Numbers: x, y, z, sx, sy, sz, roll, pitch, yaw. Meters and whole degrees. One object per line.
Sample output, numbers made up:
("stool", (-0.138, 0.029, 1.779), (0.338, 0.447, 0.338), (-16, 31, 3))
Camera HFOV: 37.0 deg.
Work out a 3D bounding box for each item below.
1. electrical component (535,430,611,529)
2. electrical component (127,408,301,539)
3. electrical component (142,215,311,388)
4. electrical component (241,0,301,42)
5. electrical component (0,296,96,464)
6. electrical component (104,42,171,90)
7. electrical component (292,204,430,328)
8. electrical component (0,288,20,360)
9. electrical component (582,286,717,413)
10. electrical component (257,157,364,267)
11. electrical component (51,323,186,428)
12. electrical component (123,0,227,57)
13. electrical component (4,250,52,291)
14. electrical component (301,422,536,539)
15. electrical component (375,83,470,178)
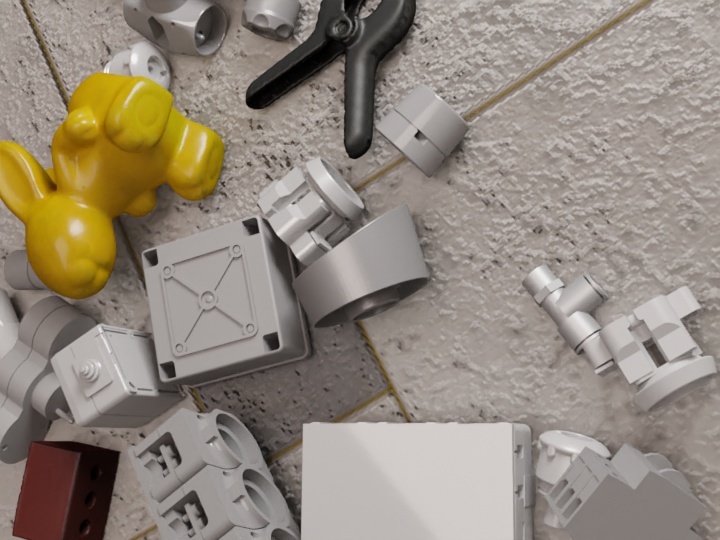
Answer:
("electrical component", (0.138, 0.140, 0.716), (0.048, 0.048, 0.062), (14, 94, 24))
("electrical component", (-0.090, 0.177, 0.761), (0.062, 0.089, 0.150), (-40, 56, 12))
("electrical component", (-0.103, 0.026, 0.825), (0.109, 0.056, 0.108), (-16, 76, 19))
("electrical component", (-0.067, -0.217, 0.857), (0.043, 0.043, 0.062), (17, 88, 24))
("electrical component", (-0.255, 0.098, 0.878), (0.074, 0.052, 0.138), (30, 93, 24))
("electrical component", (-0.194, -0.162, 0.901), (0.062, 0.048, 0.048), (-9, 78, 31))
("electrical component", (0.000, 0.000, 0.767), (0.099, 0.099, 0.064), (-26, 79, 17))
("electrical component", (-0.304, 0.053, 0.912), (0.044, 0.044, 0.065), (-42, 73, 11))
("electrical component", (0.194, 0.056, 0.699), (0.078, 0.058, 0.057), (-33, 68, 15))
("electrical component", (-0.035, -0.047, 0.807), (0.057, 0.058, 0.078), (-41, 52, 10))
("electrical component", (-0.193, 0.085, 0.831), (0.061, 0.096, 0.061), (-33, 71, 14))
("electrical component", (-0.156, -0.219, 0.876), (0.077, 0.079, 0.043), (25, 64, 24))
("electrical component", (-0.266, 0.000, 0.906), (0.065, 0.044, 0.044), (-1, 81, 27))
("electrical component", (0.040, 0.151, 0.743), (0.150, 0.062, 0.089), (-3, 80, 22))
("electrical component", (0.047, -0.103, 0.787), (0.047, 0.055, 0.055), (-47, 68, 5))
